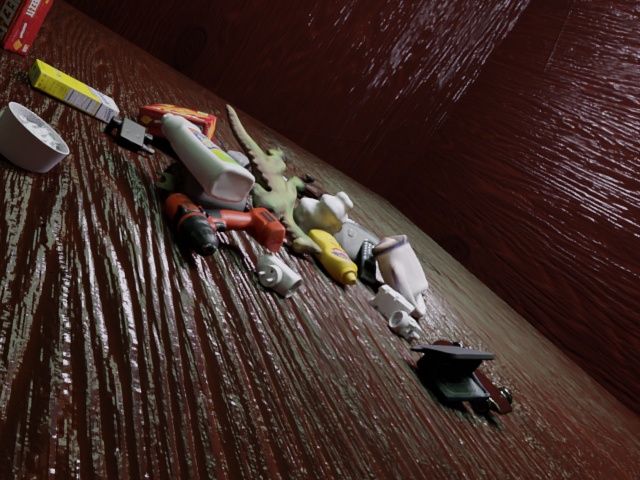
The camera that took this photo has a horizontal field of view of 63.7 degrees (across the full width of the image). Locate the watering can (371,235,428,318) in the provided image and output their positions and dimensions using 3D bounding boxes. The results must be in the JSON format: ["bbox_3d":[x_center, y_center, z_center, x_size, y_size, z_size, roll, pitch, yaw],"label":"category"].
[{"bbox_3d":[0.228,0.093,1.394,0.225,0.103,0.348,67,13,4],"label":"watering can"}]

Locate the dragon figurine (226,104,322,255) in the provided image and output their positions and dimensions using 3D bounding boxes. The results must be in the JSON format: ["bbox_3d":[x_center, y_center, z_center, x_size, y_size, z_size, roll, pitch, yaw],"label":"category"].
[{"bbox_3d":[-0.126,-0.132,1.187,0.408,0.121,0.245,54,9,-10],"label":"dragon figurine"}]

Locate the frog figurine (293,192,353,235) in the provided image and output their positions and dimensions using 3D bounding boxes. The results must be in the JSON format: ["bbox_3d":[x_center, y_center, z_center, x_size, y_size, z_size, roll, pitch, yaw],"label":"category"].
[{"bbox_3d":[0.004,-0.067,1.334,0.137,0.158,0.124,33,9,-10],"label":"frog figurine"}]
